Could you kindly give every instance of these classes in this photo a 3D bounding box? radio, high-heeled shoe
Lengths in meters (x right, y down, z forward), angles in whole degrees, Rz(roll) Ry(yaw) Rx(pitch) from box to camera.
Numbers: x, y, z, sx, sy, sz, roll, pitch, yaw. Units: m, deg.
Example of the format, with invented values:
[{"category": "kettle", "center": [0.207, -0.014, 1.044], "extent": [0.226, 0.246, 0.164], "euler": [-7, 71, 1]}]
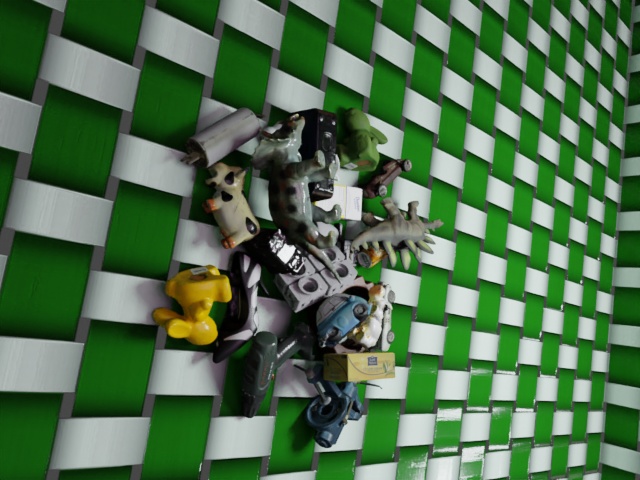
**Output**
[{"category": "radio", "center": [-0.024, -0.213, 1.362], "extent": [0.073, 0.131, 0.229], "euler": [4, 87, -39]}, {"category": "high-heeled shoe", "center": [-0.203, 0.148, 1.238], "extent": [0.145, 0.086, 0.249], "euler": [54, 50, -29]}]

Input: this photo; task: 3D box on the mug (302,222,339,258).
[{"category": "mug", "center": [-0.003, -0.004, 1.414], "extent": [0.107, 0.081, 0.109], "euler": [7, 94, -47]}]

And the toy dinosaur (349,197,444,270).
[{"category": "toy dinosaur", "center": [0.215, -0.018, 1.516], "extent": [0.471, 0.105, 0.199], "euler": [-7, 57, -42]}]

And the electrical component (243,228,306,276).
[{"category": "electrical component", "center": [-0.115, 0.027, 1.279], "extent": [0.114, 0.134, 0.058], "euler": [50, 62, -27]}]

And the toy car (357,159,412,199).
[{"category": "toy car", "center": [0.189, -0.186, 1.568], "extent": [0.202, 0.089, 0.053], "euler": [-44, 120, -30]}]

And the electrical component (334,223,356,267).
[{"category": "electrical component", "center": [0.060, 0.014, 1.468], "extent": [0.048, 0.075, 0.119], "euler": [2, 85, -39]}]

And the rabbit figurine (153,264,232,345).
[{"category": "rabbit figurine", "center": [-0.269, 0.158, 1.167], "extent": [0.162, 0.122, 0.173], "euler": [-20, 120, -36]}]

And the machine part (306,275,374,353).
[{"category": "machine part", "center": [0.069, 0.208, 1.464], "extent": [0.201, 0.087, 0.201], "euler": [-26, 104, -38]}]

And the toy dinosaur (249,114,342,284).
[{"category": "toy dinosaur", "center": [-0.057, -0.089, 1.246], "extent": [0.131, 0.192, 0.404], "euler": [-24, 111, -65]}]

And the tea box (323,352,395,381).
[{"category": "tea box", "center": [0.101, 0.321, 1.367], "extent": [0.169, 0.098, 0.068], "euler": [9, 76, -38]}]

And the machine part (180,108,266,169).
[{"category": "machine part", "center": [-0.221, -0.236, 1.232], "extent": [0.243, 0.079, 0.079], "euler": [-42, 115, -33]}]

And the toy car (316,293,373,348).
[{"category": "toy car", "center": [0.045, 0.188, 1.331], "extent": [0.162, 0.109, 0.103], "euler": [-35, 73, -18]}]

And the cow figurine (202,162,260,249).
[{"category": "cow figurine", "center": [-0.201, -0.089, 1.235], "extent": [0.127, 0.085, 0.194], "euler": [-27, 94, -26]}]

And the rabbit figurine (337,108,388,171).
[{"category": "rabbit figurine", "center": [0.120, -0.287, 1.500], "extent": [0.159, 0.121, 0.170], "euler": [11, 67, -43]}]

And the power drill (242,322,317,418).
[{"category": "power drill", "center": [-0.106, 0.300, 1.304], "extent": [0.207, 0.086, 0.231], "euler": [-21, 129, -39]}]

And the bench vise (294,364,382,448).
[{"category": "bench vise", "center": [0.031, 0.408, 1.411], "extent": [0.224, 0.129, 0.240], "euler": [-47, 121, -34]}]

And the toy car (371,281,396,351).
[{"category": "toy car", "center": [0.175, 0.221, 1.560], "extent": [0.056, 0.074, 0.201], "euler": [2, 88, -41]}]

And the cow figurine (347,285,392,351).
[{"category": "cow figurine", "center": [0.144, 0.207, 1.427], "extent": [0.098, 0.068, 0.167], "euler": [43, 67, -38]}]
